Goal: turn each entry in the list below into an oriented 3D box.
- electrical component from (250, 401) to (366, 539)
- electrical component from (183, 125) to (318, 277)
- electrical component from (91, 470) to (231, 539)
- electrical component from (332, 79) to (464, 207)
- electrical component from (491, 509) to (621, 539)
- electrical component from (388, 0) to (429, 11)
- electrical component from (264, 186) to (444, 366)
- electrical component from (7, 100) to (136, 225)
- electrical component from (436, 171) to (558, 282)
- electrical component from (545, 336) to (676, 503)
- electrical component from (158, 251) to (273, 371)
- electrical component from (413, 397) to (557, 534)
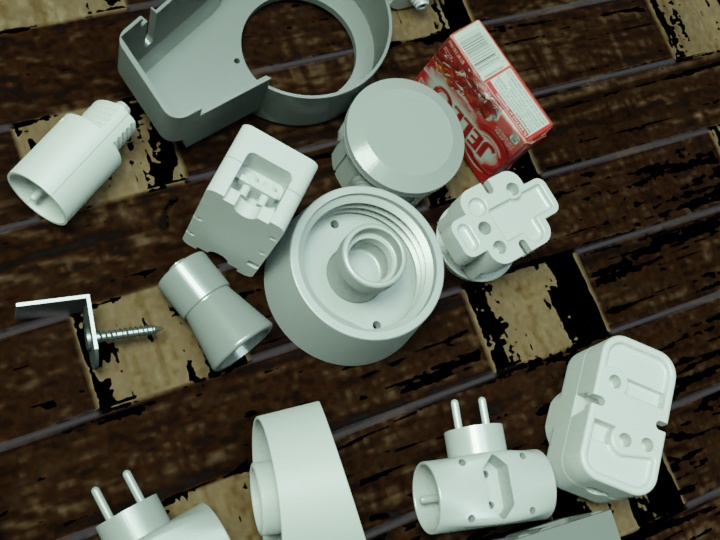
[{"bbox_3d":[-0.026,0.123,0.596,0.064,0.099,0.099,-6,74,-14],"label":"electrical component"},{"bbox_3d":[-0.065,-0.043,0.641,0.050,0.089,0.055,29,65,-8],"label":"electrical component"},{"bbox_3d":[-0.118,0.148,0.583,0.077,0.044,0.079,-27,82,-25],"label":"electrical component"},{"bbox_3d":[0.023,-0.080,0.705,0.080,0.051,0.080,6,71,-17],"label":"electrical component"},{"bbox_3d":[0.082,0.204,0.623,0.150,0.062,0.089,-11,76,-22],"label":"electrical component"},{"bbox_3d":[0.032,-0.221,0.760,0.043,0.043,0.081,-13,77,-22],"label":"electrical component"},{"bbox_3d":[0.000,0.000,0.665,0.108,0.060,0.108,6,71,-17],"label":"electrical component"},{"bbox_3d":[-0.166,-0.070,0.641,0.043,0.043,0.081,38,64,-4],"label":"electrical component"},{"bbox_3d":[0.084,-0.025,0.704,0.078,0.057,0.058,-28,83,-25],"label":"electrical component"},{"bbox_3d":[0.157,0.097,0.686,0.054,0.059,0.095,23,67,-11],"label":"electrical component"},{"bbox_3d":[-0.089,0.022,0.639,0.044,0.044,0.065,-36,82,-25],"label":"electrical component"},{"bbox_3d":[0.073,0.117,0.660,0.077,0.043,0.079,-3,73,-20],"label":"electrical component"}]
